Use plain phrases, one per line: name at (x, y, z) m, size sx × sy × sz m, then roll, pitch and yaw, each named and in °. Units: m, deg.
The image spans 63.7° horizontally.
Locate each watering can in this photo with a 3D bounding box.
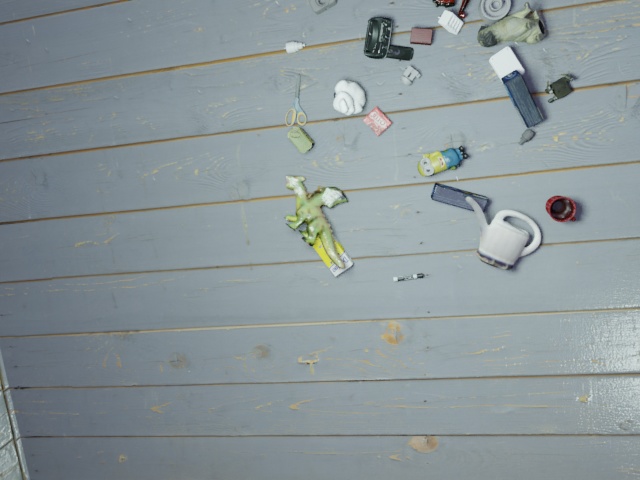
watering can at (0.649, -0.017, 1.904) m, size 0.346 × 0.105 × 0.222 m, roll 21°, pitch 103°, yaw -12°

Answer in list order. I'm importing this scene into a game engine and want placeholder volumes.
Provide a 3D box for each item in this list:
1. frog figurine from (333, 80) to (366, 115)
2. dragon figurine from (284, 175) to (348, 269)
frog figurine at (0.104, -0.526, 1.899) m, size 0.122 × 0.161 × 0.137 m, roll -25°, pitch 96°, yaw 13°
dragon figurine at (0.006, -0.101, 2.015) m, size 0.412 × 0.122 × 0.242 m, roll 40°, pitch 92°, yaw 9°
